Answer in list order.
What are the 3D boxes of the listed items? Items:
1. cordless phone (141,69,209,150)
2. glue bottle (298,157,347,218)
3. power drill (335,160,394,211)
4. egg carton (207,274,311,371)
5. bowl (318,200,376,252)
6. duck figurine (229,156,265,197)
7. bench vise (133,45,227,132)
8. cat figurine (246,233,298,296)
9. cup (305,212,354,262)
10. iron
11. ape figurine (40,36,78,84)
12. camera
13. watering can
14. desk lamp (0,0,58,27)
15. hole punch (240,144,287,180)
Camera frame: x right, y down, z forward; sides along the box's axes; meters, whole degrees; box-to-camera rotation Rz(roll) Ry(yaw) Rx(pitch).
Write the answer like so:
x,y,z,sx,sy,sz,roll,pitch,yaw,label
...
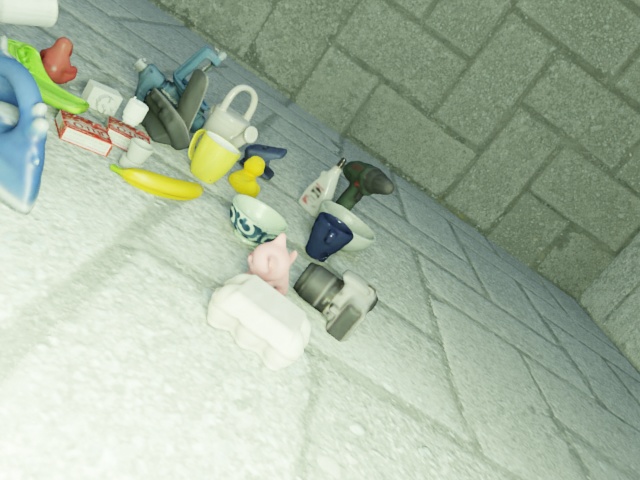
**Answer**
x,y,z,sx,sy,sz,roll,pitch,yaw,label
-0.315,-0.310,1.278,0.147,0.185,0.094,46,20,30,cordless phone
0.015,-0.145,1.502,0.078,0.173,0.037,45,19,27,glue bottle
0.091,-0.108,1.492,0.076,0.208,0.229,26,20,-29,power drill
-0.083,0.113,0.808,0.150,0.069,0.107,36,17,0,egg carton
0.054,-0.021,1.418,0.168,0.074,0.167,33,17,-11,bowl
-0.160,-0.153,1.333,0.078,0.086,0.104,27,19,-29,duck figurine
-0.336,-0.392,1.394,0.208,0.219,0.121,18,24,-45,bench vise
-0.076,0.041,0.927,0.067,0.117,0.128,42,18,18,cat figurine
0.011,0.004,1.234,0.092,0.095,0.118,35,17,-5,cup
-0.415,-0.164,0.772,0.257,0.141,0.119,46,19,28,iron
-0.535,-0.373,1.176,0.078,0.092,0.076,35,17,-3,ape figurine
0.031,0.091,1.032,0.137,0.100,0.143,37,17,3,camera
-0.213,-0.285,1.395,0.172,0.194,0.101,40,17,13,watering can
-0.502,-0.306,0.857,0.117,0.213,0.204,45,19,28,desk lamp
-0.150,-0.226,1.535,0.101,0.091,0.108,34,17,-7,hole punch
